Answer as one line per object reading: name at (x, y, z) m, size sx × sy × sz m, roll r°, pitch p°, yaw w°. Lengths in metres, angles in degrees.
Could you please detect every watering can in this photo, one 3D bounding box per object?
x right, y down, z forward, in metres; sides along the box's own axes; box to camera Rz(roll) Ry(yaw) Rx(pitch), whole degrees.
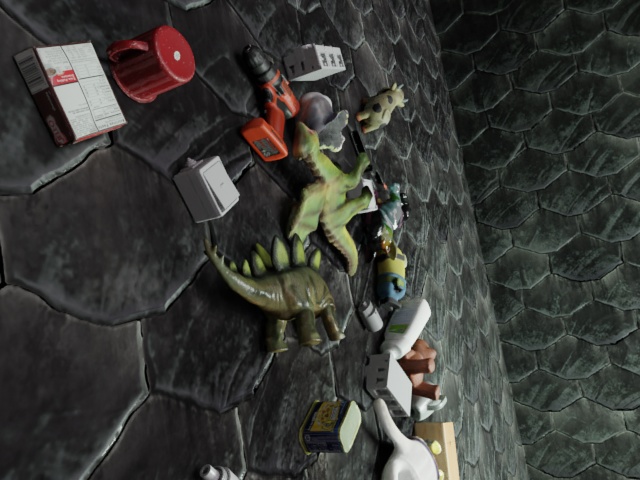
watering can at (0.198, 0.522, 1.197) m, size 0.103 × 0.349 × 0.224 m, roll -12°, pitch -7°, yaw 26°

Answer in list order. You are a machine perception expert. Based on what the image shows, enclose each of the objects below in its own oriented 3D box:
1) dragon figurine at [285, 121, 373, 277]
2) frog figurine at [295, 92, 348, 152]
dragon figurine at (0.003, -0.056, 1.107) m, size 0.123 × 0.403 × 0.246 m, roll 13°, pitch 29°, yaw 39°
frog figurine at (-0.016, -0.279, 1.164) m, size 0.123 × 0.162 × 0.134 m, roll -31°, pitch -36°, yaw -8°
